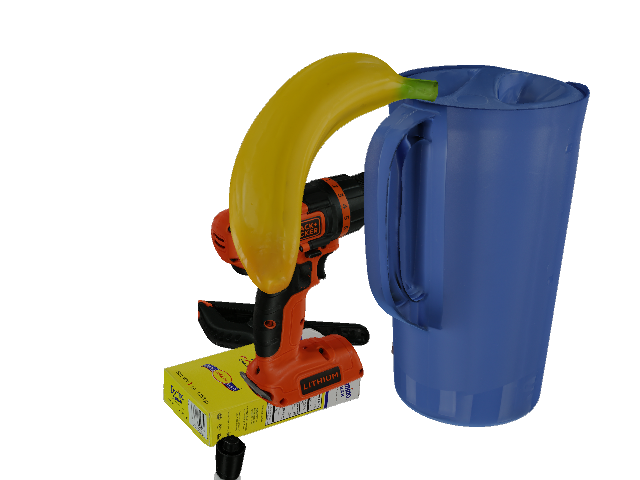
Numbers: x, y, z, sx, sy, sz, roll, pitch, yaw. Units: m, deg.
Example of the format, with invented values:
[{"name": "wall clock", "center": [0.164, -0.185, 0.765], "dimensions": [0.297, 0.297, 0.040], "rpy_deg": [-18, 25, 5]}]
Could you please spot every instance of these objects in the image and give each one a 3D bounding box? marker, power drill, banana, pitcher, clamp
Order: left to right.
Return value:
[{"name": "marker", "center": [-0.063, 0.176, 0.700], "dimensions": [0.020, 0.121, 0.020], "rpy_deg": [6, 31, -4]}, {"name": "clamp", "center": [-0.070, 0.112, 1.246], "dimensions": [0.210, 0.036, 0.164], "rpy_deg": [13, 22, 29]}, {"name": "banana", "center": [-0.004, -0.050, 0.552], "dimensions": [0.070, 0.037, 0.197], "rpy_deg": [21, 46, 18]}, {"name": "power drill", "center": [-0.003, 0.037, 0.915], "dimensions": [0.184, 0.188, 0.057], "rpy_deg": [-16, 27, -28]}, {"name": "pitcher", "center": [0.101, 0.006, 0.743], "dimensions": [0.149, 0.243, 0.145], "rpy_deg": [1, 21, 0]}]

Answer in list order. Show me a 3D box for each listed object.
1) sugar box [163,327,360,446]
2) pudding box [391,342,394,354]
[{"name": "sugar box", "center": [-0.056, 0.141, 1.056], "dimensions": [0.175, 0.048, 0.093], "rpy_deg": [-16, 32, -32]}, {"name": "pudding box", "center": [0.136, 0.084, 1.127], "dimensions": [0.113, 0.090, 0.039], "rpy_deg": [10, 22, 11]}]
